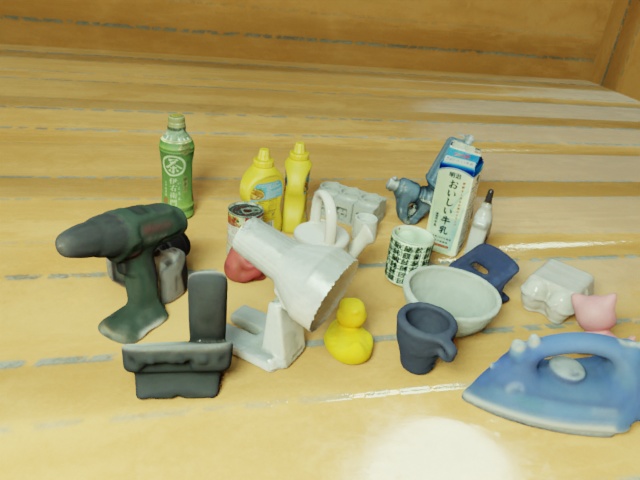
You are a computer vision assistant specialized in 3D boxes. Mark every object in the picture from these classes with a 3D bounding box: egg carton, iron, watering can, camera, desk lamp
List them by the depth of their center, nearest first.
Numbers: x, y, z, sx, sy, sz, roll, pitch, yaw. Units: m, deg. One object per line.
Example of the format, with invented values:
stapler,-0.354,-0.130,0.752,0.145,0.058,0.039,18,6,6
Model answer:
iron,0.341,0.184,0.811,0.258,0.141,0.118,5,28,-4
desk lamp,-0.057,0.082,0.830,0.202,0.213,0.118,20,31,22
camera,-0.281,0.024,1.004,0.142,0.101,0.137,20,31,23
watering can,0.009,0.003,1.012,0.173,0.194,0.100,-15,35,-35
egg carton,0.447,0.095,1.076,0.107,0.069,0.151,27,34,32

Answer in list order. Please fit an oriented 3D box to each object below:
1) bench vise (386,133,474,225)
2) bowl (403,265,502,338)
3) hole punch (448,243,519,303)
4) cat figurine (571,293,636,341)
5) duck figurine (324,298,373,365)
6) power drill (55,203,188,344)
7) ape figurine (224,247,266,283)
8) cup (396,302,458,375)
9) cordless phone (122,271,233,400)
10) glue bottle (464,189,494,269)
bench vise,0.265,-0.135,1.299,0.208,0.220,0.121,-4,30,-20
bowl,0.219,0.115,0.980,0.167,0.075,0.167,6,28,-3
hole punch,0.302,0.067,1.070,0.101,0.091,0.108,-11,33,-29
cat figurine,0.463,0.144,0.938,0.067,0.118,0.127,-3,30,-18
duck figurine,0.049,0.134,0.893,0.077,0.086,0.104,1,29,-11
power drill,-0.285,0.044,0.852,0.075,0.208,0.230,18,30,19
ape figurine,-0.136,0.027,1.040,0.076,0.092,0.077,-4,30,-20
cup,0.161,0.162,0.858,0.092,0.095,0.117,-7,31,-25
cordless phone,-0.189,0.116,0.765,0.148,0.185,0.094,-1,29,-15
glue bottle,0.323,-0.022,1.154,0.037,0.173,0.078,18,30,20
